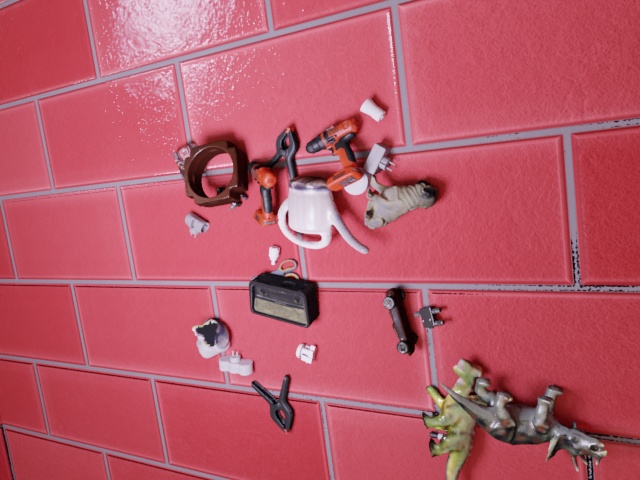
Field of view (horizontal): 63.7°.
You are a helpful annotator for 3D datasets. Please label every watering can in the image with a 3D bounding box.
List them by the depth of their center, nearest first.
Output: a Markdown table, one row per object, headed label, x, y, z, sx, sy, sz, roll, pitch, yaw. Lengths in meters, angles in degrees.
| label | x | y | z | sx | sy | sz | roll | pitch | yaw |
| --- | --- | --- | --- | --- | --- | --- | --- | --- | --- |
| watering can | 0.005 | -0.078 | 1.548 | 0.348 | 0.105 | 0.222 | 10 | 106 | 37 |

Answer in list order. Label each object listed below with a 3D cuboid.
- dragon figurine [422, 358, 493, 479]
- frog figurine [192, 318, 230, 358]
| label | x | y | z | sx | sy | sz | roll | pitch | yaw |
| --- | --- | --- | --- | --- | --- | --- | --- | --- | --- |
| dragon figurine | 0.429 | 0.528 | 1.453 | 0.241 | 0.123 | 0.409 | -15 | 93 | 21 |
| frog figurine | -0.389 | 0.366 | 1.878 | 0.138 | 0.125 | 0.155 | 17 | 145 | 16 |
